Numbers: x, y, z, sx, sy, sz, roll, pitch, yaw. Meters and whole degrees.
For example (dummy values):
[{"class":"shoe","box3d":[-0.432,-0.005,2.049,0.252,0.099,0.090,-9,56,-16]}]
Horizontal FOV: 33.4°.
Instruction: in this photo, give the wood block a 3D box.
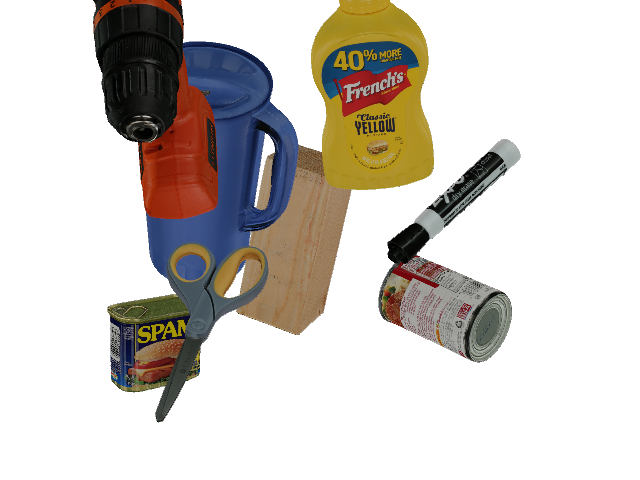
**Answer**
[{"class":"wood block","box3d":[-0.031,-0.003,1.318,0.090,0.206,0.090,19,22,16]}]

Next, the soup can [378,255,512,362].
[{"class":"soup can","box3d":[0.113,0.060,0.963,0.102,0.068,0.068,24,15,38]}]

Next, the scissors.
[{"class":"scissors","box3d":[-0.114,0.063,0.883,0.096,0.016,0.201,22,44,18]}]

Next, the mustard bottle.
[{"class":"mustard bottle","box3d":[0.042,-0.136,0.883,0.096,0.191,0.058,-4,34,4]}]

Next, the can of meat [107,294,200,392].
[{"class":"can of meat","box3d":[-0.178,0.110,1.154,0.101,0.084,0.058,-8,18,-36]}]

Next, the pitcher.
[{"class":"pitcher","box3d":[-0.113,-0.066,1.092,0.144,0.243,0.149,-7,44,-15]}]

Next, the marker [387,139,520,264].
[{"class":"marker","box3d":[0.089,-0.026,0.713,0.121,0.020,0.020,-41,17,-21]}]

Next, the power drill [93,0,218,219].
[{"class":"power drill","box3d":[-0.103,-0.096,0.686,0.057,0.184,0.188,-5,-34,-2]}]
